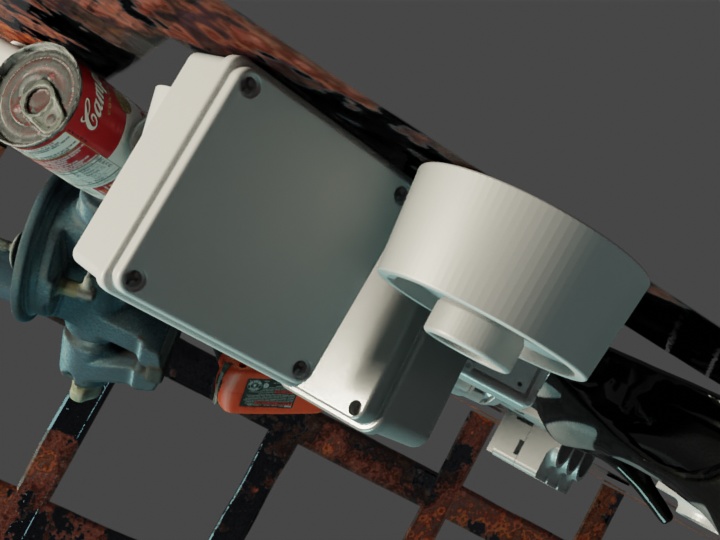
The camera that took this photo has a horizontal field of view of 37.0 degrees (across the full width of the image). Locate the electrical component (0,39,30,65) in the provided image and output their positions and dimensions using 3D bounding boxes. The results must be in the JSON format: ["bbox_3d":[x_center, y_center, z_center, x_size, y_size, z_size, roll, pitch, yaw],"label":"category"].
[{"bbox_3d":[-0.227,-0.116,0.736,0.054,0.059,0.095,27,174,10],"label":"electrical component"}]

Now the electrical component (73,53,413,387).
[{"bbox_3d":[-0.049,-0.021,0.470,0.109,0.108,0.056,32,176,-34],"label":"electrical component"}]

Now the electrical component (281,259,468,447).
[{"bbox_3d":[0.014,0.026,0.563,0.078,0.113,0.057,24,175,41],"label":"electrical component"}]

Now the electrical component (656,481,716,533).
[{"bbox_3d":[0.296,0.173,0.774,0.089,0.061,0.150,30,174,-18],"label":"electrical component"}]

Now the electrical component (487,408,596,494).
[{"bbox_3d":[0.193,0.166,1.075,0.062,0.089,0.150,26,174,28],"label":"electrical component"}]

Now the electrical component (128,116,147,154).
[{"bbox_3d":[-0.120,-0.076,0.687,0.040,0.040,0.046,27,180,15],"label":"electrical component"}]

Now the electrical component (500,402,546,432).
[{"bbox_3d":[0.173,0.117,0.940,0.100,0.048,0.100,32,173,-31],"label":"electrical component"}]

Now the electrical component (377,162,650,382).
[{"bbox_3d":[0.058,0.008,0.451,0.108,0.060,0.108,28,175,3],"label":"electrical component"}]

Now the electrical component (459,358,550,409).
[{"bbox_3d":[0.067,0.032,0.620,0.096,0.061,0.061,28,174,8],"label":"electrical component"}]

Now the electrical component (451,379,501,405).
[{"bbox_3d":[0.099,0.080,0.913,0.057,0.058,0.078,26,-162,-16],"label":"electrical component"}]

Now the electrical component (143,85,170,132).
[{"bbox_3d":[-0.078,-0.061,0.608,0.099,0.064,0.099,17,164,5],"label":"electrical component"}]
